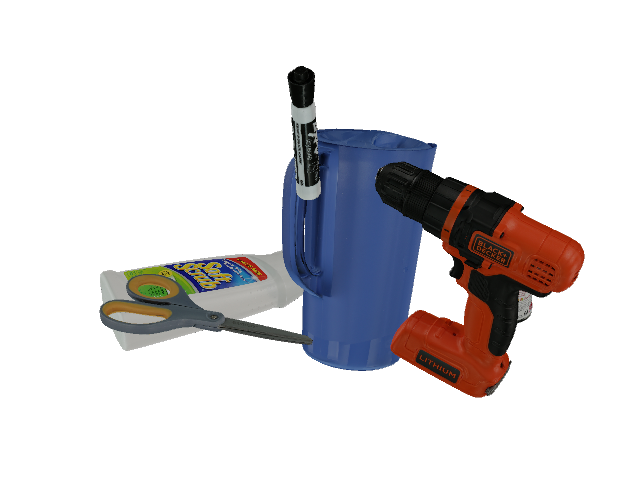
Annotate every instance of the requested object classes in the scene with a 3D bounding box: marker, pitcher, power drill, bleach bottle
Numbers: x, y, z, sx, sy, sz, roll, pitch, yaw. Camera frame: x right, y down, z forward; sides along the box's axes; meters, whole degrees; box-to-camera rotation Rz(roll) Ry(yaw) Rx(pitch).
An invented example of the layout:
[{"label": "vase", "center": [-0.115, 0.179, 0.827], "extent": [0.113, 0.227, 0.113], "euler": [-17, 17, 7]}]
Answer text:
[{"label": "marker", "center": [-0.011, -0.077, 0.769], "extent": [0.020, 0.020, 0.121], "euler": [0, -41, 3]}, {"label": "pitcher", "center": [0.034, 0.008, 1.107], "extent": [0.149, 0.243, 0.145], "euler": [5, 13, 1]}, {"label": "power drill", "center": [0.116, 0.035, 0.916], "extent": [0.185, 0.188, 0.057], "euler": [29, 45, 19]}, {"label": "bleach bottle", "center": [-0.120, 0.054, 1.239], "extent": [0.250, 0.068, 0.103], "euler": [-13, 35, -20]}]

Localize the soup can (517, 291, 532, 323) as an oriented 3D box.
[{"label": "soup can", "center": [0.207, 0.033, 1.185], "extent": [0.068, 0.102, 0.068], "euler": [0, 29, 0]}]

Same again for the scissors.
[{"label": "scissors", "center": [-0.109, 0.066, 1.029], "extent": [0.201, 0.016, 0.096], "euler": [3, 33, -4]}]
